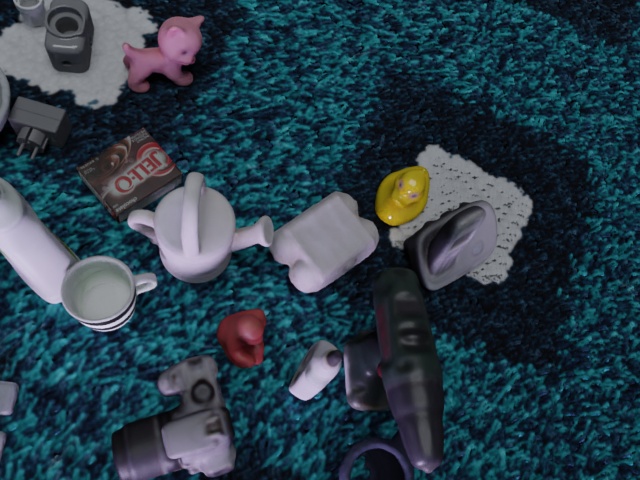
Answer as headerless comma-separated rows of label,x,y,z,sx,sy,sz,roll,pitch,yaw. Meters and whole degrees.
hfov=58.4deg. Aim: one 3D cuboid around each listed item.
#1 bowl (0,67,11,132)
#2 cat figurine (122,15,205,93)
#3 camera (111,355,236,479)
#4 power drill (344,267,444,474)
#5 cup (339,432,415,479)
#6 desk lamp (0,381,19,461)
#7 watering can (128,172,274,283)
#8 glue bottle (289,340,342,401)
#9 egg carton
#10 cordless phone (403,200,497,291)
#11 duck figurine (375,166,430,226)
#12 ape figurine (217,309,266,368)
bowl,-0.494,-0.175,0.765,0.167,0.074,0.167,4,71,-11
cat figurine,-0.225,-0.281,0.835,0.128,0.117,0.067,-16,75,-17
camera,-0.177,0.222,0.684,0.137,0.100,0.143,-13,75,-16
power drill,0.090,0.159,0.705,0.076,0.208,0.229,0,72,-12
cup,0.068,0.284,0.718,0.091,0.095,0.118,39,68,3
desk lamp,-0.451,0.171,0.582,0.203,0.213,0.118,7,70,-9
watering can,-0.149,-0.019,0.722,0.173,0.194,0.101,-14,75,-16
glue bottle,0.003,0.155,0.706,0.037,0.173,0.078,32,68,0
egg carton,0.007,0.003,0.814,0.150,0.069,0.107,-36,82,-20
cordless phone,0.206,-0.010,0.799,0.148,0.185,0.094,-31,80,-20
duck figurine,0.134,-0.078,0.860,0.077,0.086,0.105,40,68,4
ape figurine,-0.095,0.121,0.740,0.076,0.092,0.078,35,68,1
